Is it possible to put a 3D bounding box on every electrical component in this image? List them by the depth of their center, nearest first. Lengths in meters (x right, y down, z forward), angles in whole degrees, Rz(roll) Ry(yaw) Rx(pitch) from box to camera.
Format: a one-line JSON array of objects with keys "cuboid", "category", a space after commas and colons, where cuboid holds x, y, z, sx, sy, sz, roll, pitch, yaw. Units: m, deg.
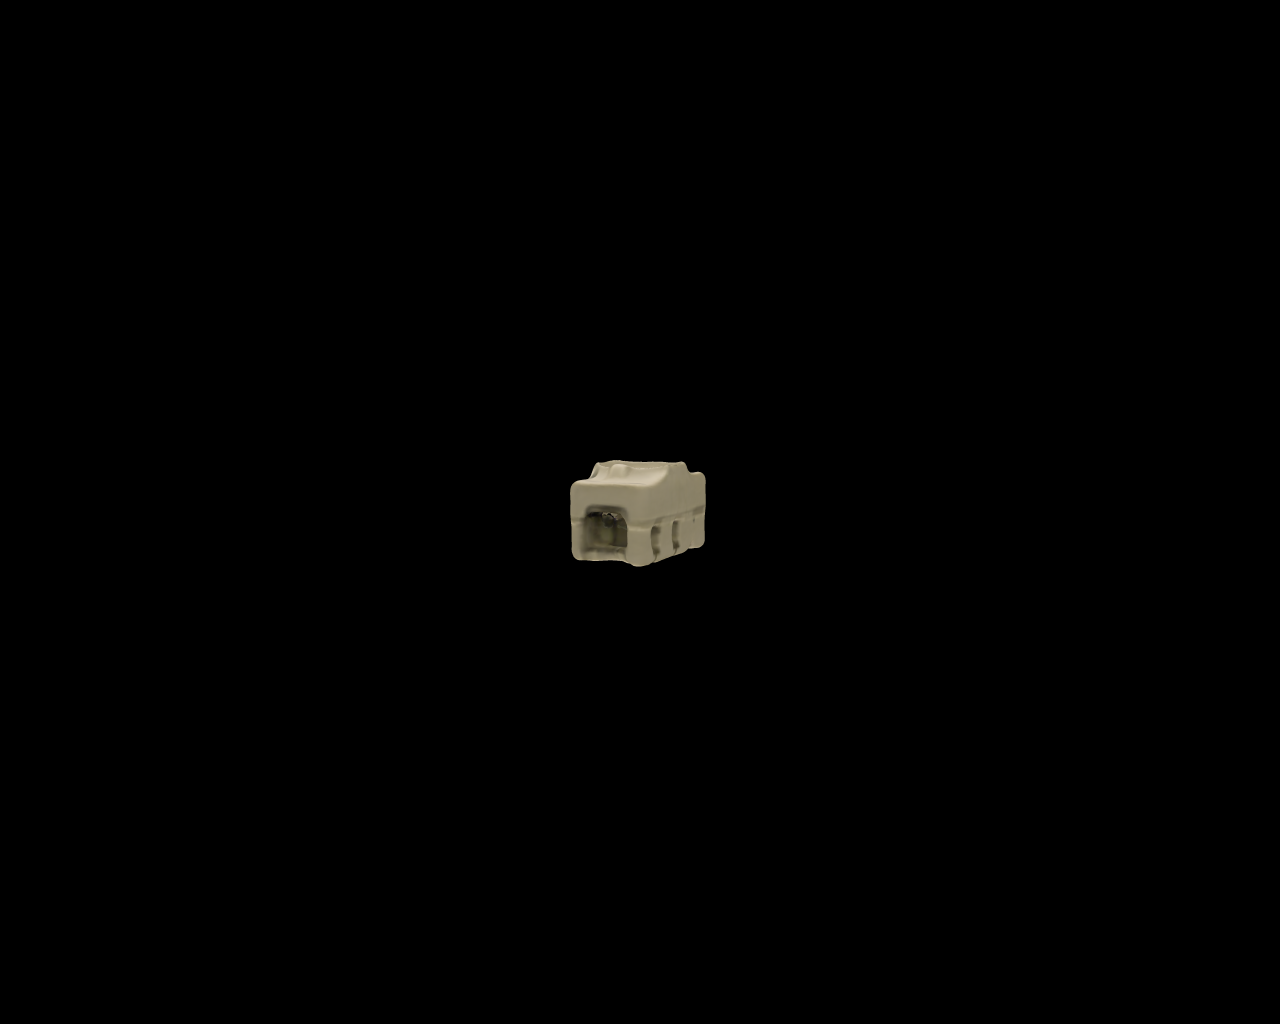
[{"cuboid": [0.001, -0.003, 0.650, 0.050, 0.055, 0.089, 4, 8, 28], "category": "electrical component"}]
